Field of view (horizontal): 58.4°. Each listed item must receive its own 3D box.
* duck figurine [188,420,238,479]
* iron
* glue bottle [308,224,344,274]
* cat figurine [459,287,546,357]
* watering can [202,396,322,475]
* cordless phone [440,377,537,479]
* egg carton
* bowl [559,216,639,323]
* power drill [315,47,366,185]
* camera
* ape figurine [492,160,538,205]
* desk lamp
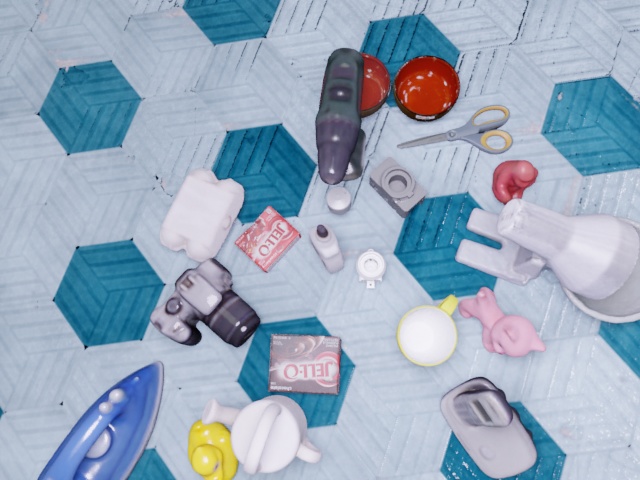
[{"bbox_3d":[-0.170,0.326,0.872,0.077,0.086,0.104,-24,77,-2],"label":"duck figurine"},{"bbox_3d":[-0.334,0.295,0.860,0.118,0.141,0.258,30,81,9],"label":"iron"},{"bbox_3d":[0.008,0.003,0.886,0.037,0.173,0.078,-28,77,-2],"label":"glue bottle"},{"bbox_3d":[0.277,0.129,0.871,0.067,0.118,0.127,-35,78,-4],"label":"cat figurine"},{"bbox_3d":[-0.084,0.280,0.822,0.172,0.194,0.101,0,78,4],"label":"watering can"},{"bbox_3d":[0.248,0.268,0.809,0.094,0.185,0.147,-36,78,-4],"label":"cordless phone"},{"bbox_3d":[-0.196,-0.042,0.961,0.107,0.069,0.150,22,80,8],"label":"egg carton"},{"bbox_3d":[0.447,0.050,0.900,0.167,0.075,0.167,-1,78,3],"label":"bowl"},{"bbox_3d":[0.034,-0.169,0.903,0.075,0.208,0.230,4,78,5],"label":"power drill"},{"bbox_3d":[-0.175,0.118,0.910,0.136,0.101,0.143,39,83,11],"label":"camera"},{"bbox_3d":[0.321,-0.101,0.931,0.078,0.092,0.076,-19,77,0],"label":"ape figurine"},{"bbox_3d":[0.324,0.009,0.845,0.203,0.213,0.118,20,80,8],"label":"desk lamp"}]
